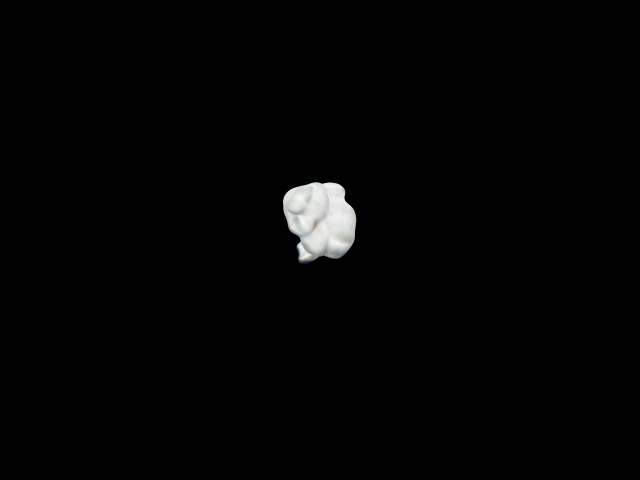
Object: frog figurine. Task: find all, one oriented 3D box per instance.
[{"bbox_3d":[0.003,-0.043,0.850,0.123,0.140,0.156,20,-30,12],"label":"frog figurine"}]
